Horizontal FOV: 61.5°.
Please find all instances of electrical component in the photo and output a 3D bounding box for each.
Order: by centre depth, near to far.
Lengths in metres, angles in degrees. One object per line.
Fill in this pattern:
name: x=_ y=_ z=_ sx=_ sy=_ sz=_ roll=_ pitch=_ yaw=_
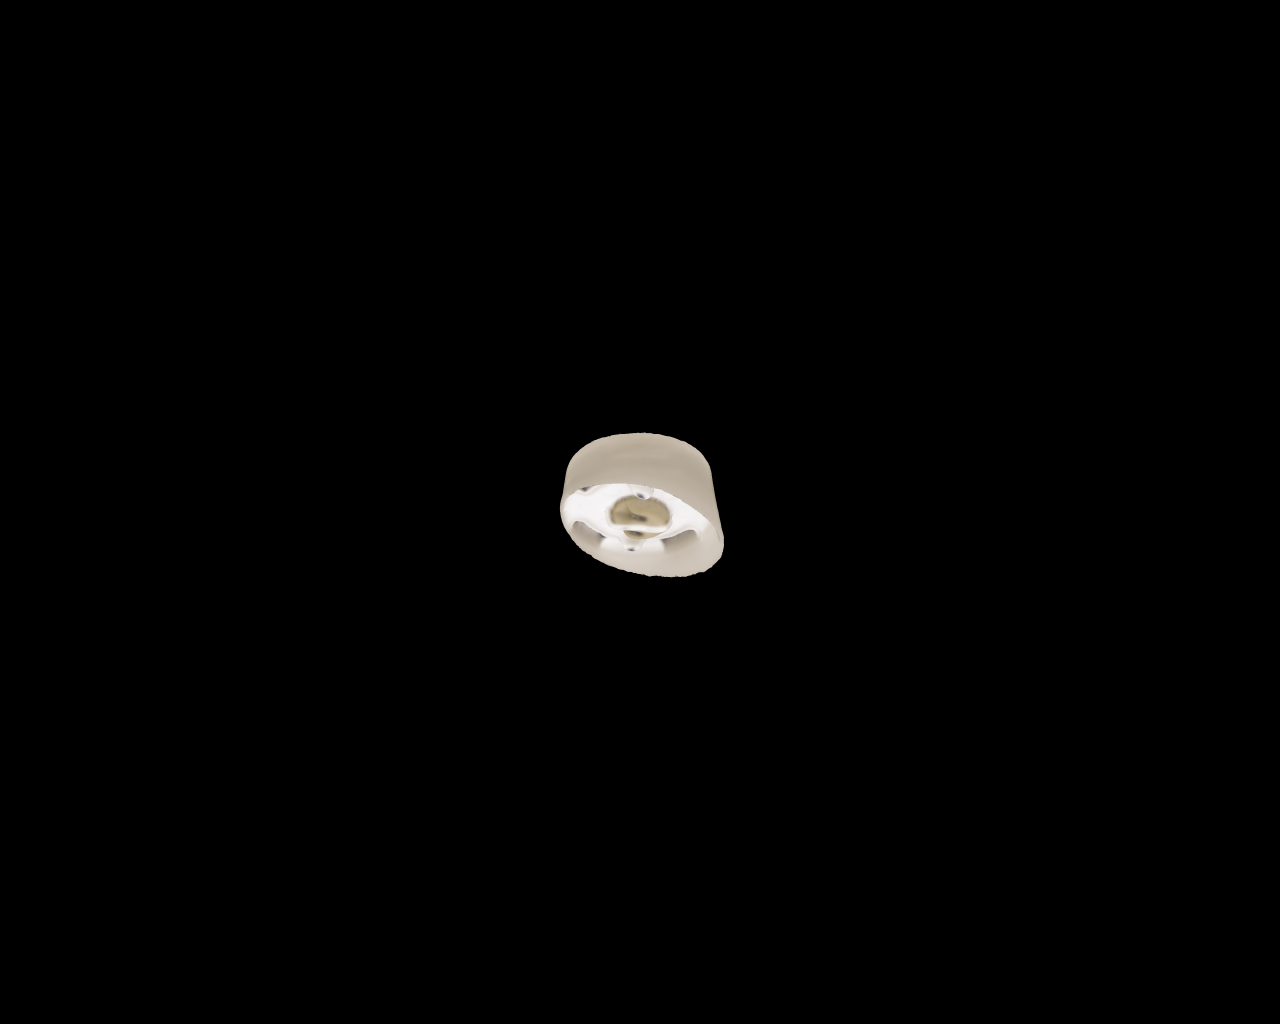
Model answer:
electrical component: x=0.001 y=-0.003 z=0.650 sx=0.099 sy=0.064 sz=0.099 roll=0 pitch=-33 yaw=0
